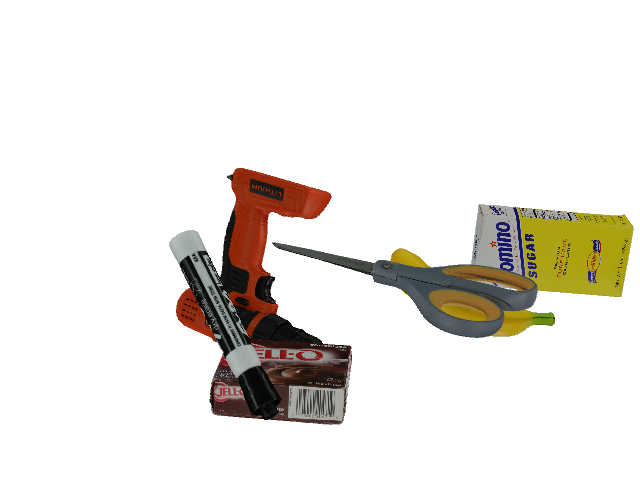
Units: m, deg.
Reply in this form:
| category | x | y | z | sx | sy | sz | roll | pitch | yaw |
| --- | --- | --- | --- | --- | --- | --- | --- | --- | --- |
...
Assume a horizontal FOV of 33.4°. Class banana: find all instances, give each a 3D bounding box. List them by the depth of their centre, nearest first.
| category | x | y | z | sx | sy | sz | roll | pitch | yaw |
| --- | --- | --- | --- | --- | --- | --- | --- | --- | --- |
| banana | 0.125 | 0.052 | 1.028 | 0.069 | 0.037 | 0.198 | 0 | 20 | -46 |

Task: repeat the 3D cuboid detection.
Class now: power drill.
| category | x | y | z | sx | sy | sz | roll | pitch | yaw |
| --- | --- | --- | --- | --- | --- | --- | --- | --- | --- |
| power drill | -0.052 | 0.030 | 1.096 | 0.185 | 0.188 | 0.057 | 19 | 3 | 29 |

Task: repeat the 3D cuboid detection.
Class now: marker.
| category | x | y | z | sx | sy | sz | roll | pitch | yaw |
| --- | --- | --- | --- | --- | --- | --- | --- | --- | --- |
| marker | -0.054 | 0.048 | 0.611 | 0.020 | 0.121 | 0.020 | -25 | -21 | -11 |

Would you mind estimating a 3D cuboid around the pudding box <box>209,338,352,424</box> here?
| category | x | y | z | sx | sy | sz | roll | pitch | yaw |
| --- | --- | --- | --- | --- | --- | --- | --- | --- | --- |
| pudding box | -0.031 | 0.119 | 0.915 | 0.113 | 0.039 | 0.090 | 5 | 19 | 3 |

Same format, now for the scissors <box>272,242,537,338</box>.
| category | x | y | z | sx | sy | sz | roll | pitch | yaw |
| --- | --- | --- | --- | --- | --- | --- | --- | --- | --- |
| scissors | 0.051 | 0.033 | 0.758 | 0.202 | 0.016 | 0.096 | 6 | 26 | 12 |

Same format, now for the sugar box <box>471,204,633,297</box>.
| category | x | y | z | sx | sy | sz | roll | pitch | yaw |
| --- | --- | --- | --- | --- | --- | --- | --- | --- | --- |
| sugar box | 0.270 | 0.012 | 1.256 | 0.176 | 0.093 | 0.048 | 3 | 21 | 0 |
